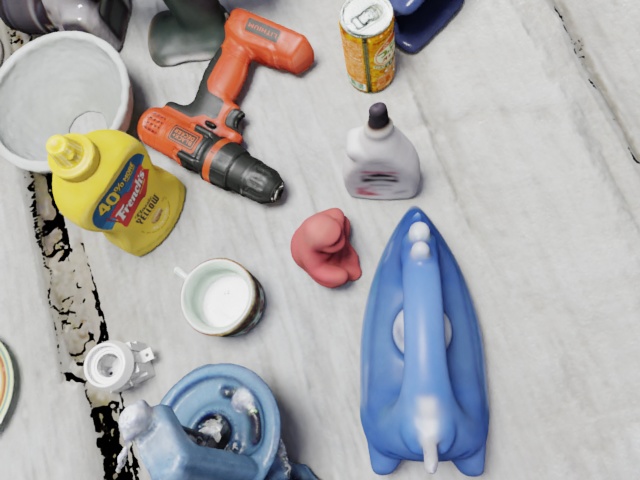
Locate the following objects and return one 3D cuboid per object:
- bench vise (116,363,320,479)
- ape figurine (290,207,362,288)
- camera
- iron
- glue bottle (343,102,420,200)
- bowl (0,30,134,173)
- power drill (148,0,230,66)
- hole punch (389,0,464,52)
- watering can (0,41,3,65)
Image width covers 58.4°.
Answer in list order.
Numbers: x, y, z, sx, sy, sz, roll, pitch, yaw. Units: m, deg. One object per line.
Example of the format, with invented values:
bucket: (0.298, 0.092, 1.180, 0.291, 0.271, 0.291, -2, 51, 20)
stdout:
bench vise: (-0.061, 0.176, 0.449, 0.207, 0.220, 0.121, 31, 81, 15)
ape figurine: (0.005, 0.002, 0.555, 0.076, 0.092, 0.078, 18, 78, 12)
camera: (-0.307, -0.300, 0.676, 0.136, 0.101, 0.143, 3, 75, 9)
iron: (0.088, 0.073, 0.498, 0.118, 0.141, 0.258, -3, 74, 7)
glue bottle: (0.055, -0.082, 0.529, 0.078, 0.173, 0.037, -2, 74, 8)
bowl: (-0.278, -0.142, 0.642, 0.167, 0.075, 0.167, -2, 74, 7)
power drill: (-0.175, -0.273, 0.595, 0.229, 0.208, 0.075, -8, 74, 6)
hole punch: (0.094, -0.278, 0.621, 0.101, 0.091, 0.109, 41, 83, 16)
watering can: (-0.452, -0.250, 0.633, 0.172, 0.194, 0.101, 12, 77, 11)
